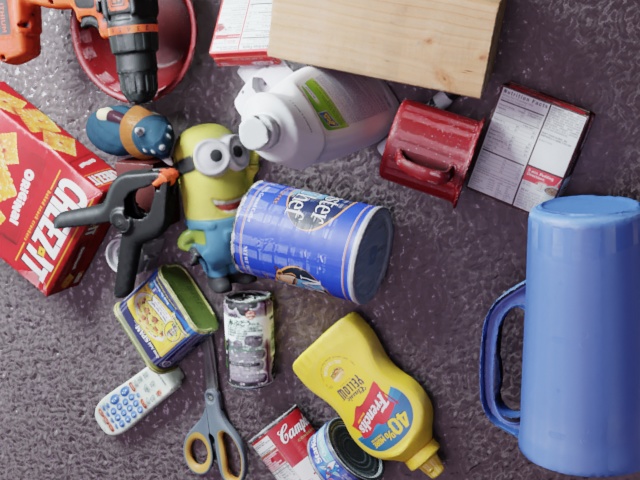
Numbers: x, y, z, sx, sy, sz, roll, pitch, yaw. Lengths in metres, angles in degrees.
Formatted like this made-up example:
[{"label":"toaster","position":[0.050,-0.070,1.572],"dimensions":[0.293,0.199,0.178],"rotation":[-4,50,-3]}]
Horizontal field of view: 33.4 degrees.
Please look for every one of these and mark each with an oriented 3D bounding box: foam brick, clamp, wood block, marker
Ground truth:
[{"label":"foam brick","position":[-0.196,-0.054,1.216],"dimensions":[0.053,0.051,0.078],"rotation":[5,105,23]},{"label":"clamp","position":[-0.221,-0.028,1.173],"dimensions":[0.120,0.039,0.172],"rotation":[38,117,-1]},{"label":"wood block","position":[0.064,-0.207,1.007],"dimensions":[0.206,0.090,0.090],"rotation":[13,116,11]},{"label":"marker","position":[0.106,-0.126,1.074],"dimensions":[0.121,0.020,0.020],"rotation":[-41,83,27]}]

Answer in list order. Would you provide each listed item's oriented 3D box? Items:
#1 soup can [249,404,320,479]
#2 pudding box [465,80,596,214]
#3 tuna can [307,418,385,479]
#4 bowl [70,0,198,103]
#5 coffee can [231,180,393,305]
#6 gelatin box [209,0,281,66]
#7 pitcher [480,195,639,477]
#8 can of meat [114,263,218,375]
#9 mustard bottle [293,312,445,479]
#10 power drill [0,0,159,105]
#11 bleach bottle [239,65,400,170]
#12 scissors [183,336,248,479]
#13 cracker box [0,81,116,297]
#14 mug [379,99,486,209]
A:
[{"label":"soup can","position":[-0.023,0.245,1.195],"dimensions":[0.069,0.068,0.102],"rotation":[-41,84,27]},{"label":"pudding box","position":[0.201,-0.086,1.027],"dimensions":[0.090,0.039,0.113],"rotation":[25,110,18]},{"label":"tuna can","position":[0.029,0.236,1.158],"dimensions":[0.086,0.086,0.034],"rotation":[48,115,8]},{"label":"bowl","position":[-0.192,-0.233,1.169],"dimensions":[0.162,0.055,0.162],"rotation":[6,105,24]},{"label":"coffee can","position":[-0.007,0.001,1.110],"dimensions":[0.140,0.102,0.103],"rotation":[14,108,22]},{"label":"gelatin box","position":[-0.069,-0.224,1.105],"dimensions":[0.073,0.030,0.089],"rotation":[2,70,25]},{"label":"pitcher","position":[0.240,0.085,0.993],"dimensions":[0.149,0.145,0.243],"rotation":[-7,103,-14]},{"label":"can of meat","position":[-0.176,0.089,1.233],"dimensions":[0.084,0.057,0.102],"rotation":[-41,75,25]},{"label":"mustard bottle","position":[0.064,0.177,1.143],"dimensions":[0.191,0.058,0.096],"rotation":[49,115,7]},{"label":"power drill","position":[-0.257,-0.231,1.138],"dimensions":[0.188,0.057,0.184],"rotation":[-1,98,23]},{"label":"bleach bottle","position":[-0.009,-0.121,0.998],"dimensions":[0.068,0.250,0.102],"rotation":[-43,82,27]},{"label":"scissors","position":[-0.140,0.197,1.269],"dimensions":[0.096,0.016,0.202],"rotation":[-17,91,30]},{"label":"cracker box","position":[-0.353,-0.062,1.278],"dimensions":[0.214,0.072,0.164],"rotation":[39,116,12]},{"label":"mug","position":[0.104,-0.082,1.021],"dimensions":[0.081,0.117,0.093],"rotation":[19,119,6]}]
